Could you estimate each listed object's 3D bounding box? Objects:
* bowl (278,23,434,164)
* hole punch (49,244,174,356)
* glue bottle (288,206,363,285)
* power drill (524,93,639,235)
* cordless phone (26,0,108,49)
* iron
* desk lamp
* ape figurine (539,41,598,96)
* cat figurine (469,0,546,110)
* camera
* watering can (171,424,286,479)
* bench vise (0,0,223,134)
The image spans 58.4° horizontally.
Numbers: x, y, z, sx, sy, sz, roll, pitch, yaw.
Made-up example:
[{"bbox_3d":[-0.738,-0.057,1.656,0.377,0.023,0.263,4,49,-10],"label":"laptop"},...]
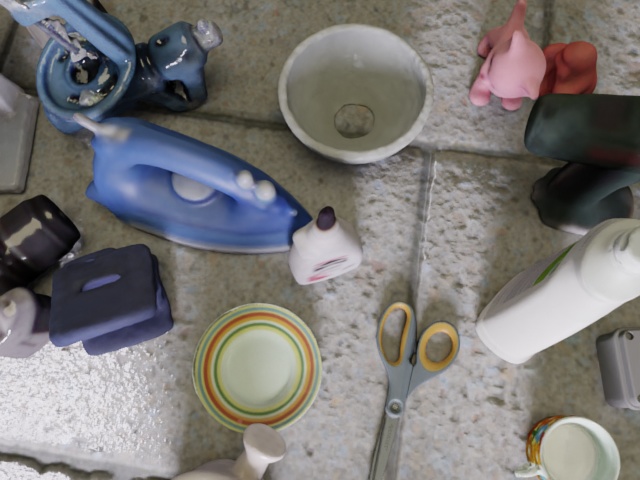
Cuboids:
[{"bbox_3d":[0.038,-0.152,0.642,0.167,0.075,0.167,0,74,1],"label":"bowl"},{"bbox_3d":[-0.215,0.056,0.576,0.108,0.091,0.101,-19,74,-4],"label":"hole punch"},{"bbox_3d":[0.005,0.002,0.546,0.078,0.173,0.037,-22,74,-5],"label":"glue bottle"},{"bbox_3d":[0.299,-0.067,0.544,0.229,0.208,0.076,14,74,5],"label":"power drill"},{"bbox_3d":[-0.312,-0.294,0.631,0.094,0.185,0.147,-40,77,-10],"label":"cordless phone"},{"bbox_3d":[-0.118,-0.061,0.583,0.258,0.141,0.119,17,75,6],"label":"iron"},{"bbox_3d":[-0.381,-0.178,0.583,0.118,0.213,0.203,-2,74,1],"label":"desk lamp"},{"bbox_3d":[0.278,-0.190,0.641,0.076,0.092,0.078,19,75,6],"label":"ape figurine"},{"bbox_3d":[0.213,-0.202,0.632,0.067,0.118,0.128,10,74,4],"label":"cat figurine"},{"bbox_3d":[-0.312,0.026,0.581,0.137,0.101,0.143,-41,77,-10],"label":"camera"},{"bbox_3d":[-0.094,0.232,0.469,0.101,0.194,0.173,13,74,5],"label":"watering can"},{"bbox_3d":[-0.215,-0.207,0.586,0.207,0.220,0.121,-36,76,-9],"label":"bench vise"}]
